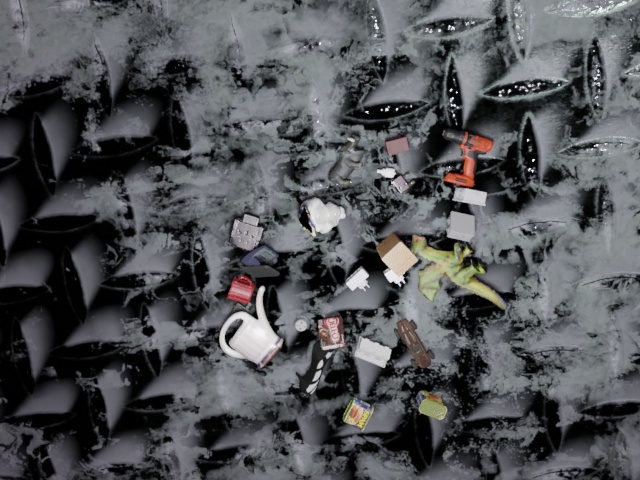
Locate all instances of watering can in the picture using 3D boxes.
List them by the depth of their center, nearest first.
[{"bbox_3d":[-0.231,0.335,1.888,0.224,0.106,0.342,37,117,-4],"label":"watering can"}]

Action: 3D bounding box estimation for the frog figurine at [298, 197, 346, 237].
[{"bbox_3d":[0.006,-0.094,1.866,0.161,0.121,0.137,-26,89,-31],"label":"frog figurine"}]

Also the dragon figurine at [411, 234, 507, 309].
[{"bbox_3d":[0.478,0.139,1.891,0.240,0.124,0.409,-33,94,23],"label":"dragon figurine"}]
